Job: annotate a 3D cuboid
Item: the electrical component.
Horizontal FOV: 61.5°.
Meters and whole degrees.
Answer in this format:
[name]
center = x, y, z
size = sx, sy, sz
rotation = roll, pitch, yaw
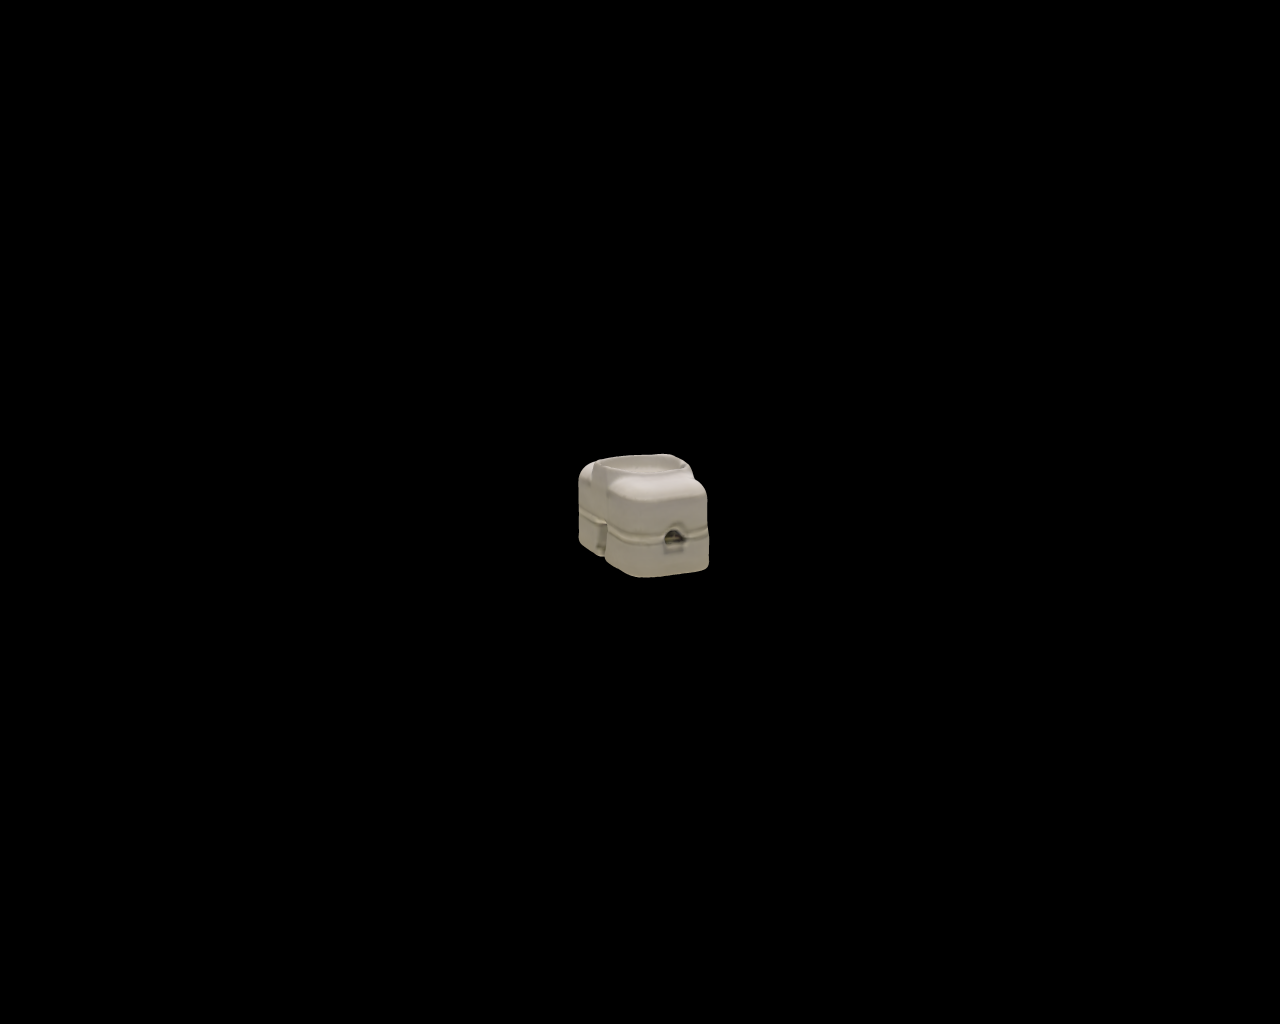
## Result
[electrical component]
center = 0.001, -0.003, 0.650
size = 0.054, 0.059, 0.095
rotation = -6, 15, -23
